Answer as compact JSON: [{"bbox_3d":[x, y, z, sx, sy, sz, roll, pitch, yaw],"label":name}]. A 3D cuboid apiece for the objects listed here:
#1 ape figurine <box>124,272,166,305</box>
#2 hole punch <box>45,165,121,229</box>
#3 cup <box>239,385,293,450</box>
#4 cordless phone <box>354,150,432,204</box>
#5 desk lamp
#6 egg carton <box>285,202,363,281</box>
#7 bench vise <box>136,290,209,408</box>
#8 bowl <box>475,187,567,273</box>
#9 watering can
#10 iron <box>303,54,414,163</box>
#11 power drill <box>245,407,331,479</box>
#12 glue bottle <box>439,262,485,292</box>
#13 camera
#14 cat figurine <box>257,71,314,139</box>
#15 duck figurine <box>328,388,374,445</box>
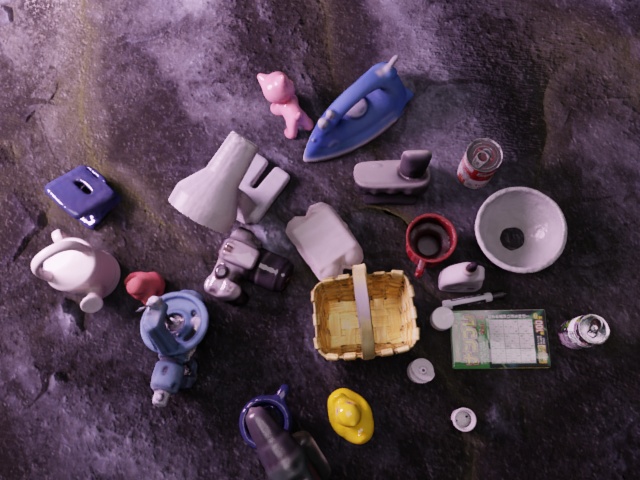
[{"bbox_3d":[-0.338,0.090,1.087,0.076,0.092,0.078,-25,76,-3],"label":"ape figurine"},{"bbox_3d":[-0.471,-0.094,1.141,0.108,0.091,0.101,39,81,12],"label":"hole punch"},{"bbox_3d":[-0.084,0.310,1.016,0.091,0.095,0.118,27,79,10],"label":"cup"},{"bbox_3d":[0.137,-0.135,1.070,0.147,0.185,0.094,-4,75,2],"label":"cordless phone"},{"bbox_3d":[-0.165,-0.101,1.063,0.118,0.213,0.203,34,80,11],"label":"desk lamp"},{"bbox_3d":[0.010,0.004,1.101,0.107,0.069,0.150,-36,77,-6],"label":"egg carton"},{"bbox_3d":[-0.253,0.179,0.994,0.121,0.220,0.207,-11,75,1],"label":"bench vise"},{"bbox_3d":[0.371,-0.012,1.083,0.167,0.075,0.167,-1,76,3],"label":"bowl"},{"bbox_3d":[-0.446,0.052,1.050,0.172,0.194,0.101,33,80,11],"label":"watering can"},{"bbox_3d":[0.063,-0.258,1.127,0.258,0.141,0.118,-40,77,-7],"label":"iron"},{"bbox_3d":[-0.039,0.373,0.939,0.075,0.208,0.229,-34,76,-5],"label":"power drill"},{"bbox_3d":[0.259,0.062,1.020,0.078,0.173,0.037,3,76,4],"label":"glue bottle"},{"bbox_3d":[-0.129,0.060,1.079,0.136,0.101,0.143,23,78,9],"label":"camera"},{"bbox_3d":[-0.070,-0.284,1.153,0.067,0.118,0.127,-33,76,-5],"label":"cat figurine"},{"bbox_3d":[0.054,0.313,1.013,0.077,0.086,0.104,-32,76,-5],"label":"duck figurine"}]
